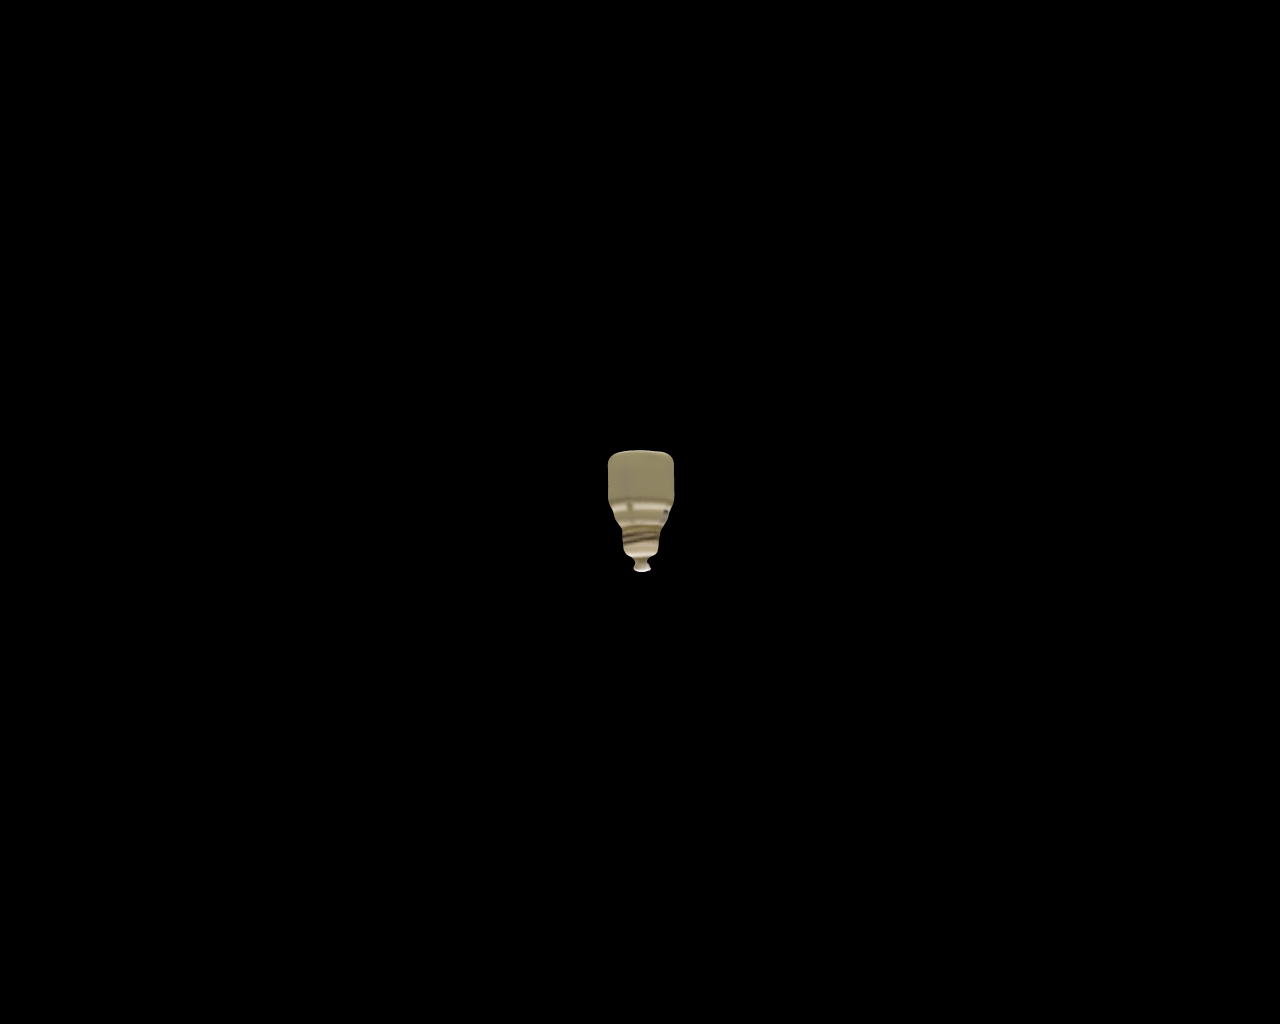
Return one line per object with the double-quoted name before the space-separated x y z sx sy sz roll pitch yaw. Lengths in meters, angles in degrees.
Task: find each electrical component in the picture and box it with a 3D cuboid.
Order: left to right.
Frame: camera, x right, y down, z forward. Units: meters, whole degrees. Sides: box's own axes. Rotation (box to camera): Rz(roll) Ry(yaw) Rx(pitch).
"electrical component" 0.001 -0.003 0.650 0.040 0.078 0.040 0 -7 0
